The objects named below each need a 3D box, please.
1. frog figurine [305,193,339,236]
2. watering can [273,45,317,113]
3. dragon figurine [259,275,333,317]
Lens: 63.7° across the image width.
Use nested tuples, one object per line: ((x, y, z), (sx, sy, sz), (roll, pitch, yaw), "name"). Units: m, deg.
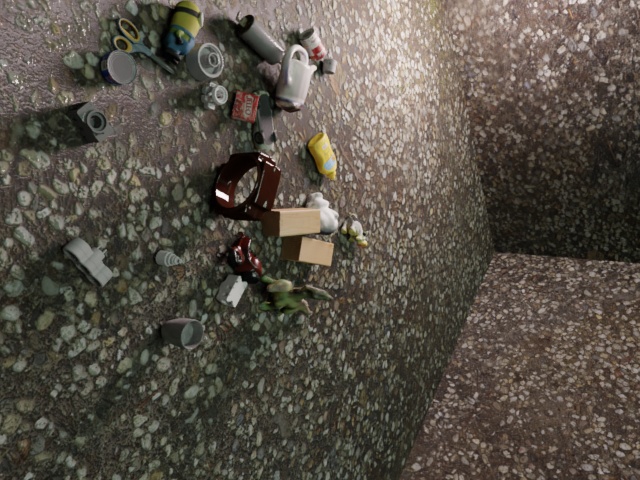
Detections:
((0.006, -0.099, 1.969), (0.137, 0.123, 0.159), (5, 95, -15), "frog figurine")
((-0.078, -0.558, 1.819), (0.349, 0.104, 0.223), (-23, 128, -75), "watering can")
((-0.066, 0.207, 1.791), (0.406, 0.242, 0.124), (29, 65, -50), "dragon figurine")
